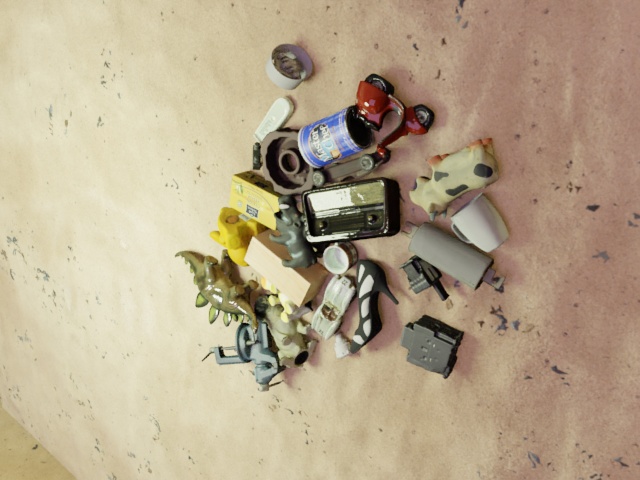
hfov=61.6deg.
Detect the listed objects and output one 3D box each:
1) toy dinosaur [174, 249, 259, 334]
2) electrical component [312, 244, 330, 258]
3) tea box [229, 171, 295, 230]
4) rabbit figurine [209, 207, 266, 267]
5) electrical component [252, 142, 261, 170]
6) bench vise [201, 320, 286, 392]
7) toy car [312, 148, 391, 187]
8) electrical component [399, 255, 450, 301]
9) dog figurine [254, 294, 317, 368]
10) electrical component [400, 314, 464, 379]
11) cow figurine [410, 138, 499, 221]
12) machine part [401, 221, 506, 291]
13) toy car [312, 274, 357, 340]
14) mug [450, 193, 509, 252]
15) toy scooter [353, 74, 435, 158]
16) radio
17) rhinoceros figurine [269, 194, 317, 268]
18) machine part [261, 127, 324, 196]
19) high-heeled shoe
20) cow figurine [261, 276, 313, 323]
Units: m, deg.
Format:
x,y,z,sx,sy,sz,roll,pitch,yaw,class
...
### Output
x,y,z,sx,sy,sz,roll,pitch,yaw,class
-0.311,0.131,1.594,0.472,0.105,0.198,44,124,37,toy dinosaur
-0.004,-0.003,1.372,0.078,0.045,0.102,30,123,22,electrical component
-0.156,-0.107,1.430,0.170,0.068,0.098,26,121,26,tea box
-0.237,0.001,1.505,0.163,0.122,0.173,25,142,33,rabbit figurine
-0.166,-0.217,1.402,0.094,0.021,0.063,133,136,-78,electrical component
-0.222,0.343,1.604,0.241,0.129,0.223,-9,94,20,bench vise
0.073,-0.163,1.228,0.202,0.089,0.053,-12,99,37,toy car
0.239,0.088,1.211,0.048,0.075,0.119,-36,87,39,electrical component
-0.111,0.260,1.533,0.191,0.121,0.172,35,130,43,dog figurine
0.259,0.246,1.266,0.134,0.058,0.114,20,116,29,electrical component
0.272,-0.118,1.101,0.195,0.085,0.127,-20,85,39,cow figurine
0.280,0.033,1.156,0.243,0.079,0.079,33,124,21,machine part
0.037,0.174,1.403,0.074,0.056,0.201,36,125,20,toy car
0.325,-0.024,1.103,0.107,0.081,0.109,51,139,5,mug
0.136,-0.255,1.136,0.184,0.075,0.135,38,101,13,toy scooter
0.071,-0.063,1.247,0.230,0.073,0.131,-7,85,34,radio
-0.066,-0.019,1.339,0.112,0.073,0.190,-12,98,45,rhinoceros figurine
-0.067,-0.195,1.340,0.180,0.056,0.179,14,116,31,machine part
0.099,0.169,1.343,0.145,0.086,0.248,45,123,19,high-heeled shoe
-0.090,0.144,1.473,0.167,0.098,0.068,49,137,35,cow figurine
